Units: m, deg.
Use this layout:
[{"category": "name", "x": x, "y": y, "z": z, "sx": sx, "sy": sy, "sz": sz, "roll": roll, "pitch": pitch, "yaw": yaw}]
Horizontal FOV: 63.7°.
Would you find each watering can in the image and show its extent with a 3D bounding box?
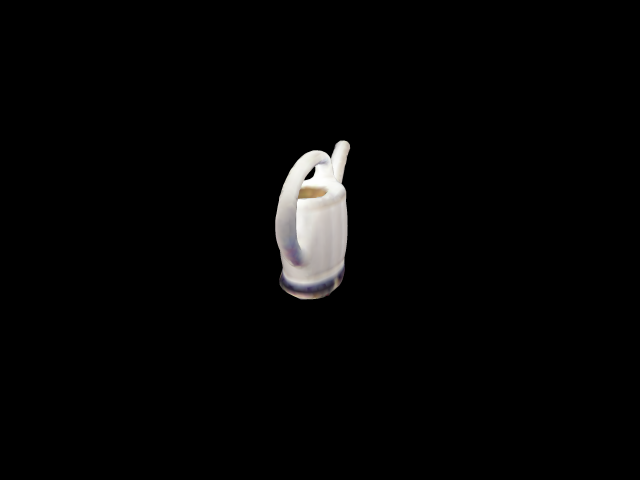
[{"category": "watering can", "x": 0.003, "y": -0.043, "z": 0.850, "sx": 0.104, "sy": 0.221, "sz": 0.353, "roll": 6, "pitch": 21, "yaw": 16}]
